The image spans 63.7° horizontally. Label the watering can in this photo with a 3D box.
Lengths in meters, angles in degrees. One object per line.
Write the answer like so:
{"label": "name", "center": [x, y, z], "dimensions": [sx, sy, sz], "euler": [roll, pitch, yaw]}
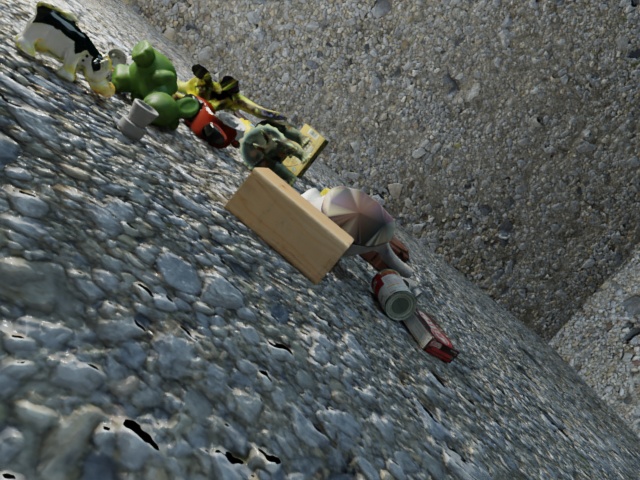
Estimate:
{"label": "watering can", "center": [0.083, -0.010, 1.057], "dimensions": [0.346, 0.105, 0.222], "euler": [24, -17, -13]}

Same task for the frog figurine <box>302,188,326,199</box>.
{"label": "frog figurine", "center": [0.004, -0.060, 1.202], "dimensions": [0.159, 0.124, 0.135], "euler": [15, -17, 1]}

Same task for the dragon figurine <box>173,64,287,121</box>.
{"label": "dragon figurine", "center": [-0.291, -0.415, 1.500], "dimensions": [0.409, 0.121, 0.245], "euler": [21, 9, -6]}
